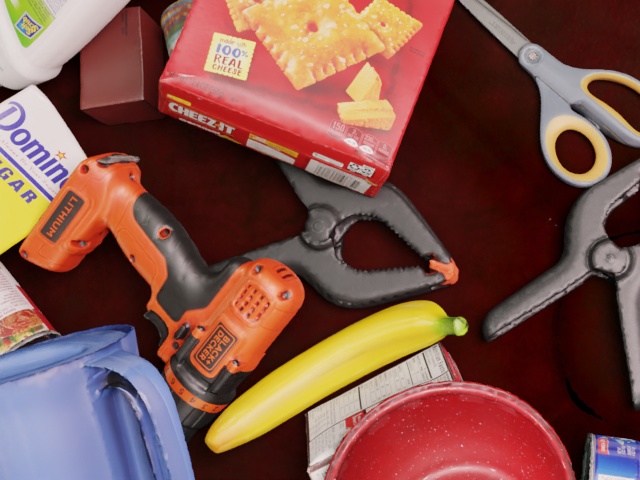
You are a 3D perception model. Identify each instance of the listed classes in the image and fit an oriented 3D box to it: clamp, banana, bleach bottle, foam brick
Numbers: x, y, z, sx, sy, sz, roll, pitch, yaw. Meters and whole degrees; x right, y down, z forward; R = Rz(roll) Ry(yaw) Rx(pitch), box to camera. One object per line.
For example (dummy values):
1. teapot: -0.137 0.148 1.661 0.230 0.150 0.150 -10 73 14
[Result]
1. clamp: -0.005 0.001 0.771 0.210 0.036 0.164 26 89 18
2. banana: 0.009 0.087 0.736 0.198 0.069 0.037 -29 89 11
3. bleach bottle: -0.186 -0.194 0.767 0.251 0.067 0.102 -35 78 36
4. foam brick: -0.152 -0.133 0.824 0.053 0.051 0.078 -5 78 11
5. clamp: 0.185 0.018 0.724 0.120 0.039 0.171 17 80 11

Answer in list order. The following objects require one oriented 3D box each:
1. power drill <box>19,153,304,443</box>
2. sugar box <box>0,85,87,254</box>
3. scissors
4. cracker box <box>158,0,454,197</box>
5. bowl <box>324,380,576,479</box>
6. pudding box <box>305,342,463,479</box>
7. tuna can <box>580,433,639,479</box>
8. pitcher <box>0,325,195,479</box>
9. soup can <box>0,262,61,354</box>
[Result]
1. power drill: -0.125 0.044 0.760 0.188 0.057 0.185 43 108 11
2. sugar box: -0.252 -0.031 0.768 0.176 0.048 0.093 -40 104 -30
3. scissors: 0.149 -0.111 0.768 0.202 0.016 0.096 31 87 17
4. cracker box: 0.003 -0.160 0.735 0.164 0.072 0.213 22 76 -4
5. bowl: 0.082 0.169 0.636 0.162 0.055 0.162 0 98 -3
6. pudding box: 0.046 0.121 0.707 0.113 0.090 0.039 -27 103 6
7. tuna can: 0.182 0.167 0.671 0.034 0.086 0.086 6 81 12
8. pitcher: -0.145 0.183 0.691 0.145 0.149 0.243 -17 96 -8
9. soup can: -0.251 0.057 0.802 0.068 0.068 0.102 -44 73 2
